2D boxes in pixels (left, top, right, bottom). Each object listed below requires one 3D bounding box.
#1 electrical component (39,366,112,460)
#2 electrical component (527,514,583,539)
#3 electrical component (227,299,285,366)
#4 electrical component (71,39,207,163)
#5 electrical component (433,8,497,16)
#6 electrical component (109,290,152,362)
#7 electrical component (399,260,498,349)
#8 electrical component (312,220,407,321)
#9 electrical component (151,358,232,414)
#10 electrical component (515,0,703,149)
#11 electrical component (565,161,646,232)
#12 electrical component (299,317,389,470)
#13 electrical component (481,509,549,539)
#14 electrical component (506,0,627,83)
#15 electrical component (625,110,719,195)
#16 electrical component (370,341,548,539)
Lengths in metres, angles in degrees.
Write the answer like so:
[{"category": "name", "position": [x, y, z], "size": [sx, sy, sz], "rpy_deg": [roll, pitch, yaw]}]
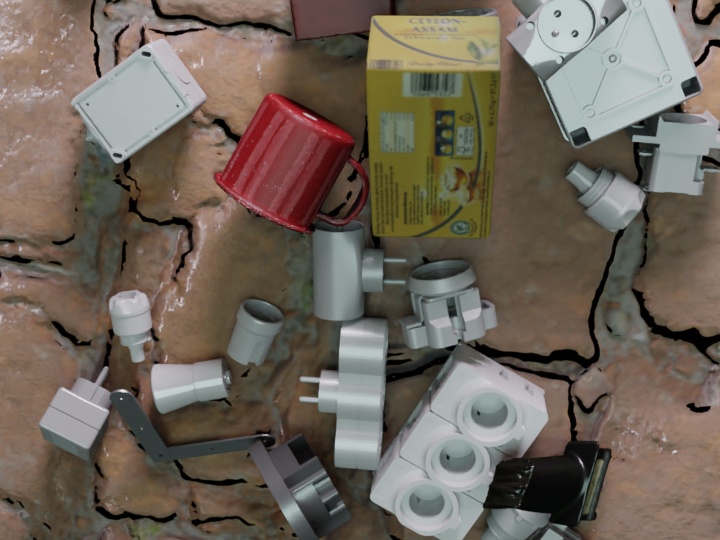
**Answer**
[{"category": "electrical component", "position": [-0.241, 0.120, 0.946], "size": [0.047, 0.083, 0.075], "rpy_deg": [28, 69, -4]}, {"category": "electrical component", "position": [0.181, 0.255, 0.965], "size": [0.055, 0.048, 0.066], "rpy_deg": [33, 107, 2]}, {"category": "electrical component", "position": [-0.091, 0.054, 0.927], "size": [0.040, 0.040, 0.046], "rpy_deg": [23, 113, -3]}, {"category": "electrical component", "position": [-0.180, -0.133, 0.863], "size": [0.096, 0.061, 0.061], "rpy_deg": [-33, 102, 14]}, {"category": "electrical component", "position": [0.080, -0.174, 0.833], "size": [0.055, 0.055, 0.047], "rpy_deg": [-6, 111, 6]}, {"category": "electrical component", "position": [-0.198, 0.051, 0.937], "size": [0.035, 0.035, 0.061], "rpy_deg": [-3, 109, 6]}, {"category": "electrical component", "position": [0.071, 0.026, 0.893], "size": [0.078, 0.058, 0.057], "rpy_deg": [-14, 107, -11]}, {"category": "electrical component", "position": [0.000, 0.000, 0.900], "size": [0.079, 0.043, 0.077], "rpy_deg": [1, 107, 4]}, {"category": "electrical component", "position": [-0.146, 0.099, 0.945], "size": [0.065, 0.044, 0.044], "rpy_deg": [-10, 106, 3]}, {"category": "electrical component", "position": [0.190, -0.165, 0.826], "size": [0.109, 0.056, 0.108], "rpy_deg": [-24, 104, 11]}, {"category": "electrical component", "position": [0.194, -0.063, 0.865], "size": [0.062, 0.043, 0.043], "rpy_deg": [36, 107, -6]}, {"category": "electrical component", "position": [-0.016, 0.105, 0.929], "size": [0.074, 0.052, 0.138], "rpy_deg": [4, 108, 4]}, {"category": "electrical component", "position": [0.134, 0.223, 0.960], "size": [0.048, 0.048, 0.062], "rpy_deg": [37, 115, -7]}, {"category": "electrical component", "position": [0.136, -0.190, 0.771], "size": [0.077, 0.044, 0.079], "rpy_deg": [-41, 93, 13]}, {"category": "electrical component", "position": [0.251, -0.093, 0.851], "size": [0.081, 0.042, 0.063], "rpy_deg": [6, 109, 4]}, {"category": "electrical component", "position": [0.084, 0.153, 0.931], "size": [0.089, 0.061, 0.150], "rpy_deg": [30, 107, -5]}]
